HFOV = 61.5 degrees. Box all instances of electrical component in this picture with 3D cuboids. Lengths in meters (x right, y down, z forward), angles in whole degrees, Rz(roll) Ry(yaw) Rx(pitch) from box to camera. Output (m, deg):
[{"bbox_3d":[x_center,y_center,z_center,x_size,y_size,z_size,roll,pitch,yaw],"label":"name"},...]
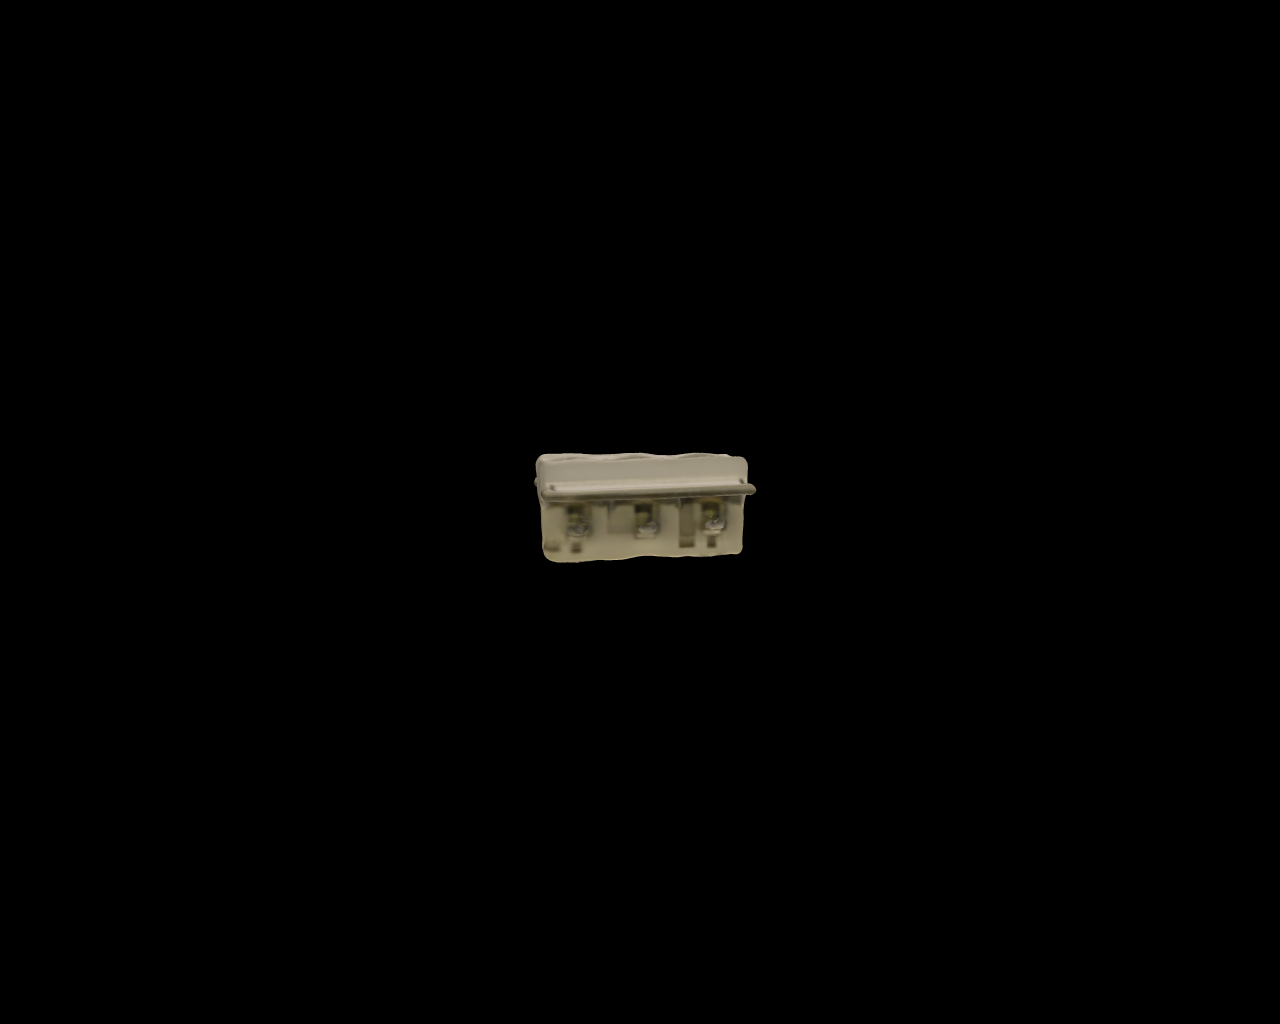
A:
[{"bbox_3d":[0.001,-0.003,0.650,0.121,0.063,0.079,-1,8,-9],"label":"electrical component"}]
